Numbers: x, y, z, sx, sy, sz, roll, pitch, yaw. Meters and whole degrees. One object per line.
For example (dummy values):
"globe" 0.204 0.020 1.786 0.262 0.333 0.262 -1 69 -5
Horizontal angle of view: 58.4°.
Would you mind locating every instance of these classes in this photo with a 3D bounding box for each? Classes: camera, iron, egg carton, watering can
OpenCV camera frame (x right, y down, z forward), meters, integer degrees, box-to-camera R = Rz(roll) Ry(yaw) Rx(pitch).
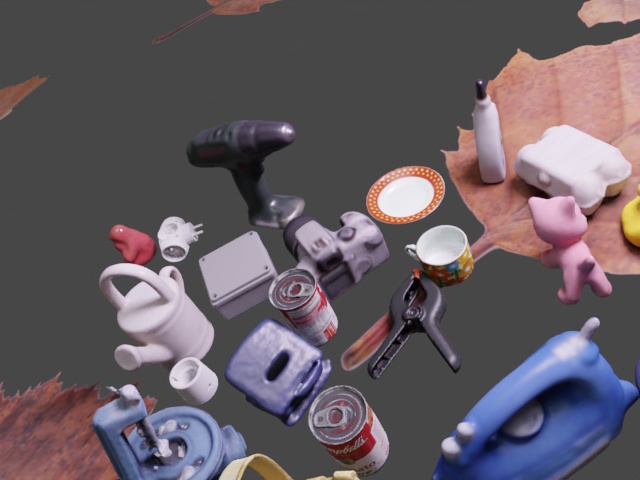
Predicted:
"camera" 0.008 0.003 0.873 0.143 0.101 0.136 -35 44 -8
"iron" 0.198 0.184 0.587 0.258 0.142 0.118 -35 44 -8
"egg carton" 0.360 -0.103 0.829 0.107 0.070 0.150 -36 45 -9
"watering can" -0.240 0.107 0.826 0.101 0.195 0.172 -24 44 3

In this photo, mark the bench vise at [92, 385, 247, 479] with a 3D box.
"bench vise" -0.203 0.263 0.646 0.121 0.220 0.208 24 63 39

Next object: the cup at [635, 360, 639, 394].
"cup" 0.371 0.163 0.558 0.117 0.095 0.092 24 63 39

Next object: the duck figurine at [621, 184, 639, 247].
"duck figurine" 0.430 -0.047 0.733 0.077 0.086 0.105 15 57 35

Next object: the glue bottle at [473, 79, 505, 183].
"glue bottle" 0.253 -0.171 0.867 0.037 0.174 0.078 -4 48 22

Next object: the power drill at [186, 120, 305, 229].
"power drill" -0.106 -0.114 0.958 0.228 0.209 0.076 7 53 30

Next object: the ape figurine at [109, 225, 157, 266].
"ape figurine" -0.349 0.007 1.044 0.076 0.092 0.077 -19 44 9

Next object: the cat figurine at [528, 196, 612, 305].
"cat figurine" 0.312 0.000 0.721 0.067 0.118 0.127 -20 44 8

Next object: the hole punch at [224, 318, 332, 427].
"hole punch" -0.053 0.171 0.753 0.100 0.091 0.109 18 59 36
